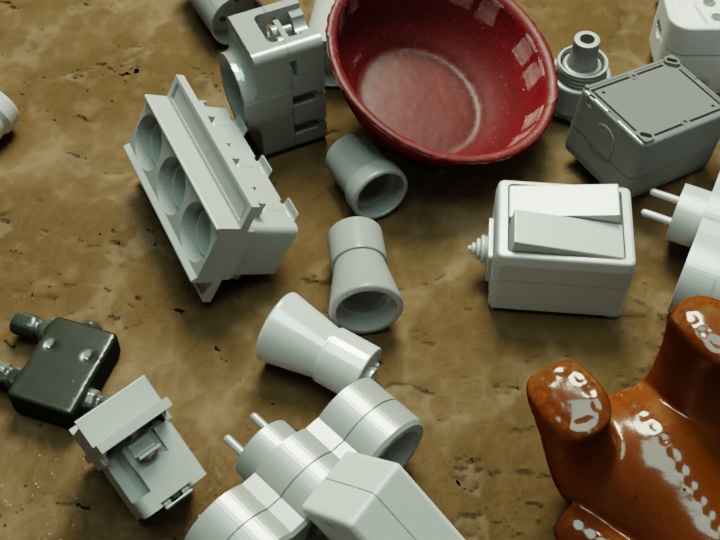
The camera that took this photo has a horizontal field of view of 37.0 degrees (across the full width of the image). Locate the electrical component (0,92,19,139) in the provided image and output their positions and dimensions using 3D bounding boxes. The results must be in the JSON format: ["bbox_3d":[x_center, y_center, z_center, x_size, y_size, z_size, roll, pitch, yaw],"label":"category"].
[{"bbox_3d":[-0.260,-0.097,0.727,0.040,0.040,0.046,19,62,14],"label":"electrical component"}]

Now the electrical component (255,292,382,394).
[{"bbox_3d":[-0.021,0.047,0.615,0.065,0.044,0.044,28,58,14],"label":"electrical component"}]

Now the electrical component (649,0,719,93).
[{"bbox_3d":[0.257,-0.165,0.761,0.095,0.059,0.053,0,53,0],"label":"electrical component"}]

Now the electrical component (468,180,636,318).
[{"bbox_3d":[0.114,-0.016,0.648,0.096,0.061,0.061,4,53,4],"label":"electrical component"}]

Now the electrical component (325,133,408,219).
[{"bbox_3d":[0.003,-0.062,0.698,0.040,0.040,0.046,-23,51,-16],"label":"electrical component"}]

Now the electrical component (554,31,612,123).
[{"bbox_3d":[0.151,-0.134,0.736,0.043,0.062,0.043,0,53,0],"label":"electrical component"}]

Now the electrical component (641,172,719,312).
[{"bbox_3d":[0.212,-0.030,0.663,0.074,0.052,0.138,21,56,15],"label":"electrical component"}]

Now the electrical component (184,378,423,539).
[{"bbox_3d":[-0.039,0.104,0.564,0.074,0.052,0.138,38,62,25],"label":"electrical component"}]

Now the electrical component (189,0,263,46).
[{"bbox_3d":[-0.108,-0.210,0.808,0.043,0.043,0.081,-23,56,-16],"label":"electrical component"}]

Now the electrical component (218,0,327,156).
[{"bbox_3d":[-0.058,-0.126,0.714,0.056,0.089,0.050,-20,55,-14],"label":"electrical component"}]

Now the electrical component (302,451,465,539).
[{"bbox_3d":[0.007,0.143,0.511,0.075,0.083,0.047,-48,22,-23],"label":"electrical component"}]

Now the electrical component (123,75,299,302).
[{"bbox_3d":[-0.093,-0.052,0.671,0.063,0.078,0.121,-1,46,-39],"label":"electrical component"}]

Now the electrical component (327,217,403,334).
[{"bbox_3d":[0.000,0.000,0.650,0.044,0.044,0.065,-6,49,-4],"label":"electrical component"}]

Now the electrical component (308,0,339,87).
[{"bbox_3d":[0.002,-0.172,0.777,0.079,0.044,0.077,7,53,5],"label":"electrical component"}]

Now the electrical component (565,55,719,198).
[{"bbox_3d":[0.193,-0.093,0.710,0.096,0.061,0.061,-22,56,-25],"label":"electrical component"}]

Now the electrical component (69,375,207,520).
[{"bbox_3d":[-0.114,0.095,0.560,0.042,0.081,0.063,-36,90,-22],"label":"electrical component"}]
